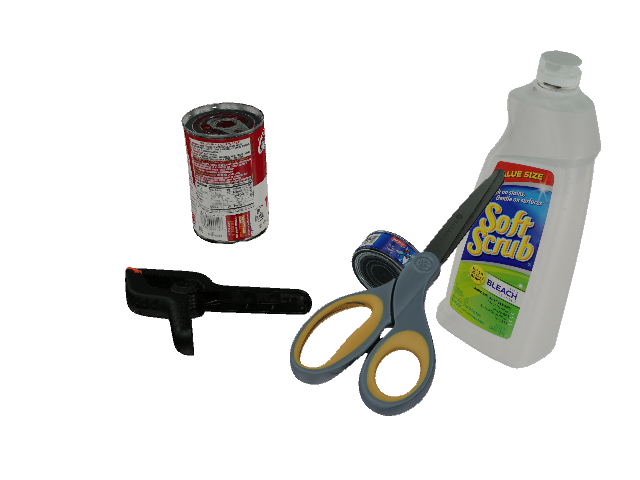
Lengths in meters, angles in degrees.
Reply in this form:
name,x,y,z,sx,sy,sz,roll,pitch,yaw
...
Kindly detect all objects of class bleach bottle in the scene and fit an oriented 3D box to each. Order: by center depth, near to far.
name,x,y,z,sx,sy,sz,roll,pitch,yaw
bleach bottle,0.156,-0.027,0.826,0.067,0.251,0.103,-23,42,-37

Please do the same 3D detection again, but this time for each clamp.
name,x,y,z,sx,sy,sz,roll,pitch,yaw
clamp,-0.137,0.064,1.076,0.210,0.036,0.164,12,20,36

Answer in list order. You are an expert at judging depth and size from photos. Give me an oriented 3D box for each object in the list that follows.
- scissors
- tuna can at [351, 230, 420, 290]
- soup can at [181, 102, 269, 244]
name,x,y,z,sx,sy,sz,roll,pitch,yaw
scissors,0.072,0.034,0.665,0.201,0.096,0.016,-35,-33,-17
tuna can,0.078,0.032,1.224,0.086,0.086,0.033,0,38,47
soup can,-0.079,-0.056,0.899,0.068,0.102,0.068,-1,30,1
